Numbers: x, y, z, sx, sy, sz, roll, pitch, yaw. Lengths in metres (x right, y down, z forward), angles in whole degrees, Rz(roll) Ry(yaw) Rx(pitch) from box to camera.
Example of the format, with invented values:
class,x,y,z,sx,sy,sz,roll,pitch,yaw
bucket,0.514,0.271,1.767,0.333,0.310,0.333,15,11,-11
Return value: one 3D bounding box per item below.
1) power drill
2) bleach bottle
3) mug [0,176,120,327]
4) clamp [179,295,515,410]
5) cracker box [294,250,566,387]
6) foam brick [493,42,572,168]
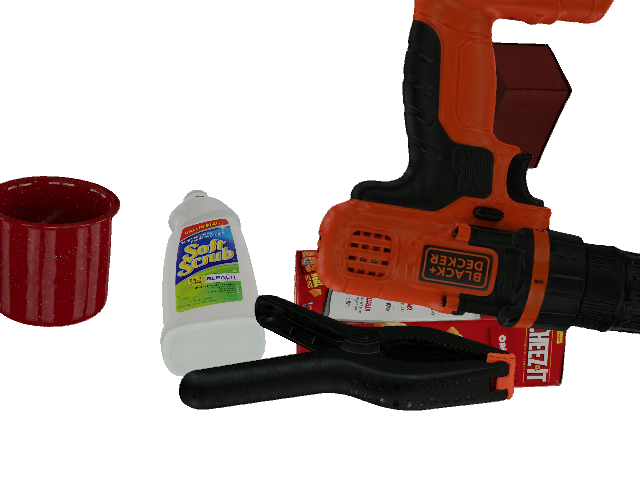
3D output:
class,x,y,z,sx,sy,sz,roll,pitch,yaw
power drill,0.099,-0.050,0.527,0.184,0.188,0.057,9,2,-4
bleach bottle,-0.123,0.029,1.102,0.102,0.068,0.251,-9,37,-8
mug,-0.201,0.010,0.750,0.117,0.081,0.093,-6,26,-28
clamp,0.025,0.077,0.726,0.210,0.036,0.164,2,18,8
cracker box,0.085,0.065,0.918,0.213,0.072,0.164,-1,21,-2
foam brick,0.137,-0.097,0.768,0.051,0.053,0.078,-2,-41,-15
